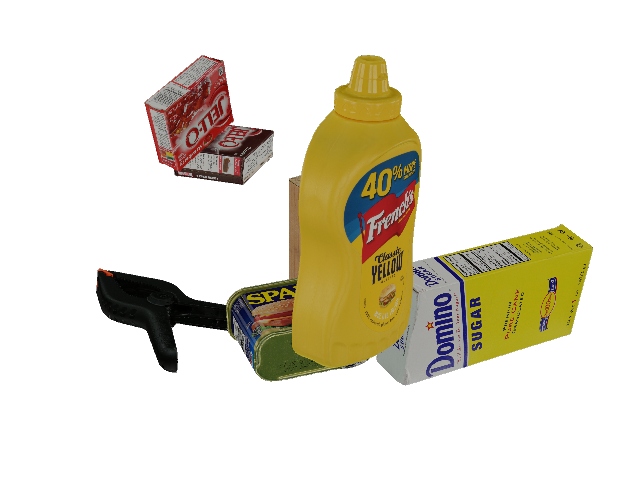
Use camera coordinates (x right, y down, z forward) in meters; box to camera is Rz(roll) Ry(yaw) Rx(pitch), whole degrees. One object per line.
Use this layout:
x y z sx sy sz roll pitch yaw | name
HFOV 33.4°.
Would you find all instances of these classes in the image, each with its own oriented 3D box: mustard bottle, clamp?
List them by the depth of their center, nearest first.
0.025 -0.021 0.674 0.058 0.192 0.096 21 30 36 | mustard bottle
-0.169 0.078 1.122 0.210 0.036 0.164 19 21 28 | clamp

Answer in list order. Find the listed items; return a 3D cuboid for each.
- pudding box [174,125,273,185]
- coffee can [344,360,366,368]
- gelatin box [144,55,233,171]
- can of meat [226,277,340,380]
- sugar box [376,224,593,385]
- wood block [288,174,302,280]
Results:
-0.114 -0.105 1.266 0.090 0.039 0.113 8 26 13 | pudding box
0.023 0.098 1.522 0.103 0.140 0.103 0 21 0 | coffee can
-0.122 -0.121 1.012 0.030 0.073 0.089 24 52 27 | gelatin box
-0.026 0.080 0.973 0.102 0.057 0.084 -10 28 -18 | can of meat
0.133 0.051 0.860 0.175 0.093 0.048 -15 37 -29 | sugar box
0.022 0.028 1.235 0.090 0.206 0.090 -17 32 -30 | wood block
